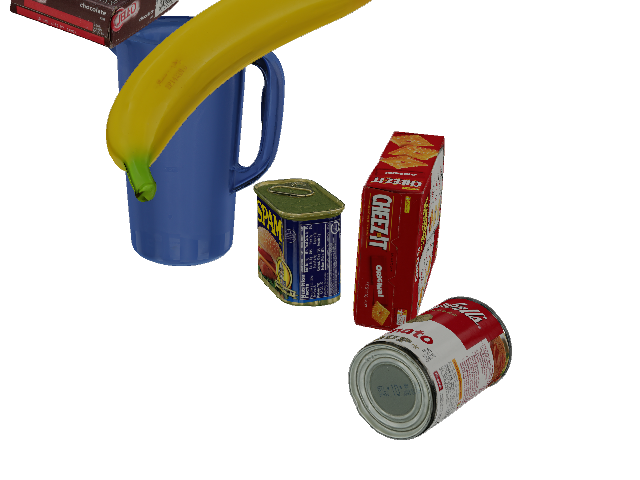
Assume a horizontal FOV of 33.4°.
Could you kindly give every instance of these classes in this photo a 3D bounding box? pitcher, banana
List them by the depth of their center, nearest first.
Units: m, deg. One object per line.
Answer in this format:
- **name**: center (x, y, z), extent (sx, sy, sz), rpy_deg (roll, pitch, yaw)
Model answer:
- **banana**: center (-0.048, -0.093, 0.557), extent (0.070, 0.197, 0.037), rpy_deg (33, -27, 20)
- **pitcher**: center (-0.131, -0.100, 1.088), extent (0.144, 0.243, 0.149), rpy_deg (-11, 27, -28)

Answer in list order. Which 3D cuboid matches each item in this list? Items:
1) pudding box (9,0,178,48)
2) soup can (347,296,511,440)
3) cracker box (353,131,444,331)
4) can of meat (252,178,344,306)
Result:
- **pudding box**: center (-0.170, -0.195, 0.821), extent (0.090, 0.039, 0.113), rpy_deg (22, 35, 11)
- **soup can**: center (0.073, 0.084, 0.711), extent (0.069, 0.068, 0.102), rpy_deg (0, 14, 39)
- **cracker box**: center (0.091, -0.016, 1.206), extent (0.072, 0.164, 0.213), rpy_deg (7, 22, 11)
- **can of meat**: center (-0.019, 0.001, 0.907), extent (0.057, 0.084, 0.102), rpy_deg (-7, 20, -19)
